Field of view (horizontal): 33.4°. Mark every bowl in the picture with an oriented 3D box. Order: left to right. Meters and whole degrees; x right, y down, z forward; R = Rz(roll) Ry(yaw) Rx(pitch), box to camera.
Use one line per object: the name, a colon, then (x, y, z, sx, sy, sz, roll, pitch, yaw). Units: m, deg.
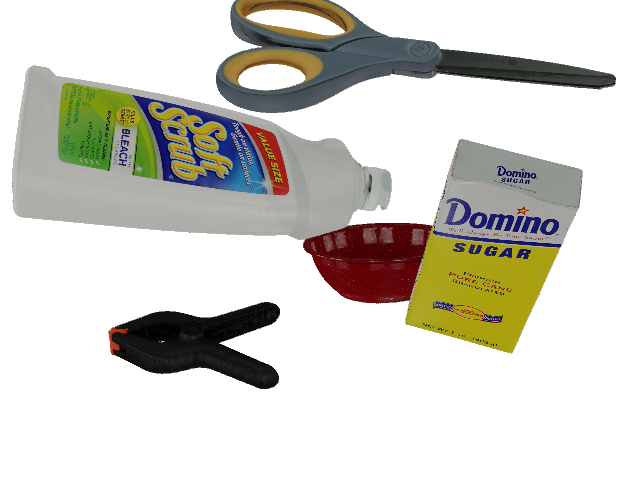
bowl: (0.064, 0.025, 1.087, 0.162, 0.055, 0.162, -3, 13, 1)

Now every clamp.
clamp: (-0.117, 0.094, 1.047, 0.171, 0.039, 0.120, 8, 27, 4)

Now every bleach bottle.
bleach bottle: (-0.076, -0.053, 0.728, 0.250, 0.102, 0.068, 5, -32, -12)

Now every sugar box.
sugar box: (0.126, 0.009, 0.807, 0.093, 0.048, 0.176, 14, -39, 4)

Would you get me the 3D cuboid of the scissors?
scissors: (0.035, -0.082, 0.533, 0.202, 0.096, 0.016, 21, -37, 21)
